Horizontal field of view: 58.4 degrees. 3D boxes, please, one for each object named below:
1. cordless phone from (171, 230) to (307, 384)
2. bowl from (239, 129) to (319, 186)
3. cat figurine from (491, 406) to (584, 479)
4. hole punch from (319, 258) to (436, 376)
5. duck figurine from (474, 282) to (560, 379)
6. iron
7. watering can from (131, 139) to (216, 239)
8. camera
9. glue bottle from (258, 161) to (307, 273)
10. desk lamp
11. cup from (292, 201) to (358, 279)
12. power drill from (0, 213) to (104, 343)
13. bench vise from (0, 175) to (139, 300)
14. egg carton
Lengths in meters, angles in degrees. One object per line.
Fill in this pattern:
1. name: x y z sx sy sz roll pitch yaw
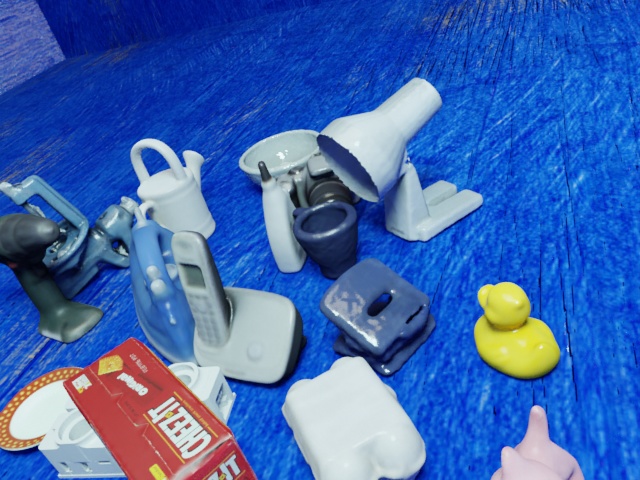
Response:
1. cordless phone: -0.102 0.075 0.672 0.147 0.185 0.094 2 37 29
2. bowl: -0.065 -0.141 1.090 0.167 0.075 0.167 -12 32 8
3. cat figurine: 0.161 0.188 0.435 0.067 0.118 0.128 2 37 28
4. hole punch: 0.069 0.084 0.664 0.100 0.091 0.109 17 45 42
5. duck figurine: 0.202 0.087 0.600 0.077 0.086 0.104 -25 33 -12
6. iron: -0.218 0.056 0.799 0.119 0.142 0.257 -24 33 -10
7. watering can: -0.260 -0.091 0.994 0.100 0.194 0.173 -11 33 10
8. camera: -0.003 -0.074 0.932 0.143 0.101 0.136 -16 32 3
9. glue bottle: -0.059 -0.039 0.837 0.037 0.173 0.078 -6 34 19
10. desk lamp: 0.114 -0.107 0.819 0.203 0.214 0.117 -31 34 -20
11. cup: 0.007 0.003 0.815 0.092 0.095 0.117 -36 36 -26
12. power drill: -0.411 0.049 0.841 0.228 0.209 0.076 6 39 33
13. bench vise: -0.414 -0.029 0.950 0.121 0.220 0.208 6 39 32
14. egg carton: 0.030 0.182 0.553 0.107 0.069 0.150 -26 33 -13
